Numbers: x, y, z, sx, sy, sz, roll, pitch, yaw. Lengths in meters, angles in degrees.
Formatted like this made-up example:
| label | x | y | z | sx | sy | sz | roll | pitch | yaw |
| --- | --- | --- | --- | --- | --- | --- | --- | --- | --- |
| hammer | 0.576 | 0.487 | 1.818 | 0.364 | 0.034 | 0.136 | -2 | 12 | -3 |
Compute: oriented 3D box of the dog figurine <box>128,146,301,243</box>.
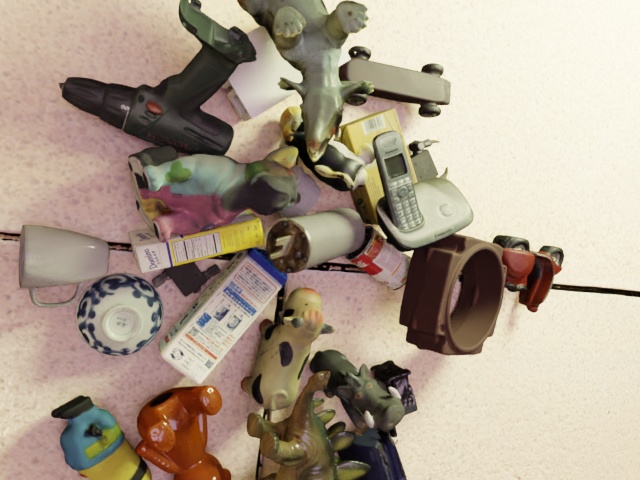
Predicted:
| label | x | y | z | sx | sy | sz | roll | pitch | yaw |
| --- | --- | --- | --- | --- | --- | --- | --- | --- | --- |
| dog figurine | -0.136 | -0.077 | 0.741 | 0.219 | 0.192 | 0.108 | -13 | 115 | -25 |

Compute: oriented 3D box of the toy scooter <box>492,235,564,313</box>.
| label | x | y | z | sx | sy | sz | roll | pitch | yaw |
| --- | --- | --- | --- | --- | --- | --- | --- | --- | --- |
| toy scooter | 0.389 | 0.067 | 1.023 | 0.184 | 0.075 | 0.135 | 12 | 91 | -27 |

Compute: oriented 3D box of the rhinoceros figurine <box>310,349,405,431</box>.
| label | x | y | z | sx | sy | sz | roll | pitch | yaw |
| --- | --- | --- | --- | --- | --- | --- | --- | --- | --- |
| rhinoceros figurine | 0.060 | 0.232 | 0.843 | 0.073 | 0.191 | 0.111 | -35 | 125 | -19 |

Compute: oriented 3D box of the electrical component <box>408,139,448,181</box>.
| label | x | y | z | sx | sy | sz | roll | pitch | yaw |
| --- | --- | --- | --- | --- | --- | --- | --- | --- | --- |
| electrical component | 0.177 | -0.128 | 0.933 | 0.078 | 0.045 | 0.102 | -25 | 103 | -20 |

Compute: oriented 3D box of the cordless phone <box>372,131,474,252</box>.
| label | x | y | z | sx | sy | sz | roll | pitch | yaw |
| --- | --- | --- | --- | --- | --- | --- | --- | --- | --- |
| cordless phone | 0.149 | -0.086 | 0.827 | 0.147 | 0.089 | 0.184 | -21 | 107 | -19 |

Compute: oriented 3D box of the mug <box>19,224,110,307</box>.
| label | x | y | z | sx | sy | sz | roll | pitch | yaw |
| --- | --- | --- | --- | --- | --- | --- | --- | --- | --- |
| mug | -0.340 | 0.035 | 0.718 | 0.107 | 0.081 | 0.109 | 0 | 89 | -31 |

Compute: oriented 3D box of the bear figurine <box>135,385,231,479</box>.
| label | x | y | z | sx | sy | sz | roll | pitch | yaw |
| --- | --- | --- | --- | --- | --- | --- | --- | --- | --- |
| bear figurine | -0.186 | 0.317 | 0.779 | 0.120 | 0.132 | 0.195 | -28 | 98 | -38 |

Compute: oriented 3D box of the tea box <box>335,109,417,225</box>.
| label | x | y | z | sx | sy | sz | roll | pitch | yaw |
| --- | --- | --- | --- | --- | --- | --- | --- | --- | --- |
| tea box | 0.095 | -0.119 | 0.888 | 0.098 | 0.068 | 0.169 | -22 | 104 | -18 |

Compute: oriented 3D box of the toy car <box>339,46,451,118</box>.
| label | x | y | z | sx | sy | sz | roll | pitch | yaw |
| --- | --- | --- | --- | --- | --- | --- | --- | --- | --- |
| toy car | 0.125 | -0.259 | 0.898 | 0.202 | 0.053 | 0.089 | 5 | 82 | -19 |

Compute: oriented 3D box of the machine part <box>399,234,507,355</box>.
| label | x | y | z | sx | sy | sz | roll | pitch | yaw |
| --- | --- | --- | --- | --- | --- | --- | --- | --- | --- |
| machine part | 0.234 | 0.092 | 0.918 | 0.201 | 0.087 | 0.201 | 12 | 88 | -45 |

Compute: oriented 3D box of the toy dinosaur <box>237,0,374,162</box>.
| label | x | y | z | sx | sy | sz | roll | pitch | yaw |
| --- | --- | --- | --- | --- | --- | --- | --- | --- | --- |
| toy dinosaur | -0.048 | -0.307 | 0.711 | 0.131 | 0.192 | 0.404 | -28 | 85 | -8 |

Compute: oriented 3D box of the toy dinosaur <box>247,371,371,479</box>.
| label | x | y | z | sx | sy | sz | roll | pitch | yaw |
| --- | --- | --- | --- | --- | --- | --- | --- | --- | --- |
| toy dinosaur | -0.033 | 0.394 | 0.826 | 0.198 | 0.105 | 0.470 | 4 | 113 | -27 |

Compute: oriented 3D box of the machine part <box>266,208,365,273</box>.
| label | x | y | z | sx | sy | sz | roll | pitch | yaw |
| --- | --- | --- | --- | --- | --- | --- | --- | --- | --- |
| machine part | -0.002 | -0.002 | 0.805 | 0.243 | 0.079 | 0.079 | -16 | 103 | -58 |

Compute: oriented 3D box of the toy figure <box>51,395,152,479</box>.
| label | x | y | z | sx | sy | sz | roll | pitch | yaw |
| --- | --- | --- | --- | --- | --- | --- | --- | --- | --- |
| toy figure | -0.303 | 0.301 | 0.754 | 0.089 | 0.082 | 0.180 | -23 | 100 | -17 |

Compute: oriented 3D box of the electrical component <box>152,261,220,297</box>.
| label | x | y | z | sx | sy | sz | roll | pitch | yaw |
| --- | --- | --- | --- | --- | --- | --- | --- | --- | --- |
| electrical component | -0.201 | 0.052 | 0.806 | 0.094 | 0.021 | 0.063 | -35 | 107 | -17 |

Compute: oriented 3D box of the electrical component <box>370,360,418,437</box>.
| label | x | y | z | sx | sy | sz | roll | pitch | yaw |
| --- | --- | --- | --- | --- | --- | --- | --- | --- | --- |
| electrical component | 0.131 | 0.277 | 0.932 | 0.048 | 0.075 | 0.119 | -15 | 96 | -20 |

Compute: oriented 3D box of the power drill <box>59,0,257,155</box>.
| label | x | y | z | sx | sy | sz | roll | pitch | yaw |
| --- | --- | --- | --- | --- | --- | --- | --- | --- | --- |
| power drill | -0.198 | -0.209 | 0.708 | 0.232 | 0.086 | 0.207 | 25 | 123 | -28 |

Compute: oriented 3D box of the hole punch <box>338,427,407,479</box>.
| label | x | y | z | sx | sy | sz | roll | pitch | yaw |
| --- | --- | --- | --- | --- | --- | --- | --- | --- | --- |
| hole punch | 0.086 | 0.369 | 0.905 | 0.092 | 0.116 | 0.142 | -17 | 100 | -12 |

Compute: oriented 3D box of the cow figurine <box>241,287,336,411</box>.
| label | x | y | z | sx | sy | sz | roll | pitch | yaw |
| --- | --- | --- | --- | --- | --- | --- | --- | --- | --- |
| cow figurine | -0.048 | 0.165 | 0.822 | 0.085 | 0.127 | 0.194 | 20 | 89 | -26 |

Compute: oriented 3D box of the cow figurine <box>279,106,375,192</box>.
| label | x | y | z | sx | sy | sz | roll | pitch | yaw |
| --- | --- | --- | --- | --- | --- | --- | --- | --- | --- |
| cow figurine | -0.006 | -0.136 | 0.809 | 0.167 | 0.068 | 0.098 | 35 | 38 | 10 |
